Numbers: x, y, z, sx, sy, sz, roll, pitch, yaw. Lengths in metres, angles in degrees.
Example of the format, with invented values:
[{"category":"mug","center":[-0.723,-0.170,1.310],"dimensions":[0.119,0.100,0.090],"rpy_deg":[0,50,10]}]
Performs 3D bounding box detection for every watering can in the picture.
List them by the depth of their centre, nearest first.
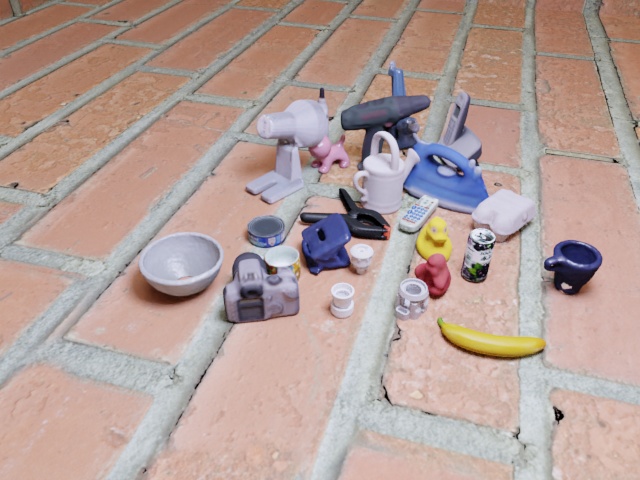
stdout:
[{"category":"watering can","center":[0.157,-0.171,1.368],"dimensions":[0.100,0.194,0.173],"rpy_deg":[26,44,30]}]

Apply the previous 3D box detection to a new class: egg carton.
[{"category":"egg carton","center":[0.427,-0.059,1.327],"dimensions":[0.107,0.069,0.151],"rpy_deg":[31,46,34]}]

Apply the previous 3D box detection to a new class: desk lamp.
[{"category":"desk lamp","center":[-0.083,-0.230,1.426],"dimensions":[0.117,0.214,0.204],"rpy_deg":[28,45,32]}]

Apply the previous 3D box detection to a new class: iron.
[{"category":"iron","center":[0.319,-0.165,1.407],"dimensions":[0.257,0.141,0.119],"rpy_deg":[27,44,30]}]

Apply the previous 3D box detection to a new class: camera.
[{"category":"camera","center":[-0.118,0.076,1.112],"dimensions":[0.143,0.101,0.136],"rpy_deg":[-6,37,-9]}]

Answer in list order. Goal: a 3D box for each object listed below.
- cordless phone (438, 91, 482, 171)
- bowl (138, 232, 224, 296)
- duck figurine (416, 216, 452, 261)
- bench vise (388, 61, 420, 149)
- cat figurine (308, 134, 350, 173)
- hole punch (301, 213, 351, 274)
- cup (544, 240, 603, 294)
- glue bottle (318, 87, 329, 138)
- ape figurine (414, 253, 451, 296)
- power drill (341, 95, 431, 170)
[{"category":"cordless phone","center":[0.383,-0.293,1.542],"dimensions":[0.094,0.185,0.147],"rpy_deg":[-9,38,-13]},{"category":"bowl","center":[-0.274,0.060,1.152],"dimensions":[0.167,0.075,0.167],"rpy_deg":[1,37,0]},{"category":"duck figurine","center":[0.252,-0.012,1.248],"dimensions":[0.077,0.086,0.104],"rpy_deg":[-2,37,-4]},{"category":"bench vise","center":[0.235,-0.386,1.634],"dimensions":[0.122,0.220,0.206],"rpy_deg":[-26,44,-31]},{"category":"cat figurine","center":[0.018,-0.245,1.529],"dimensions":[0.128,0.118,0.067],"rpy_deg":[-21,42,-26]},{"category":"hole punch","center":[0.011,0.004,1.218],"dimensions":[0.101,0.091,0.108],"rpy_deg":[-9,38,-12]},{"category":"cup","center":[0.493,0.064,1.145],"dimensions":[0.118,0.095,0.091],"rpy_deg":[-10,38,-14]},{"category":"glue bottle","center":[0.005,-0.346,1.617],"dimensions":[0.037,0.173,0.078],"rpy_deg":[-7,37,-9]},{"category":"ape figurine","center":[0.228,0.064,1.141],"dimensions":[0.076,0.092,0.077],"rpy_deg":[-7,38,-10]},{"category":"power drill","center":[0.167,-0.279,1.500],"dimensions":[0.229,0.208,0.075],"rpy_deg":[-3,37,-4]}]
